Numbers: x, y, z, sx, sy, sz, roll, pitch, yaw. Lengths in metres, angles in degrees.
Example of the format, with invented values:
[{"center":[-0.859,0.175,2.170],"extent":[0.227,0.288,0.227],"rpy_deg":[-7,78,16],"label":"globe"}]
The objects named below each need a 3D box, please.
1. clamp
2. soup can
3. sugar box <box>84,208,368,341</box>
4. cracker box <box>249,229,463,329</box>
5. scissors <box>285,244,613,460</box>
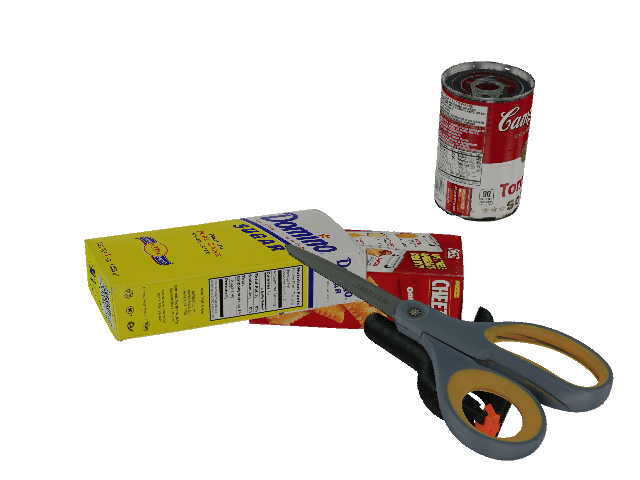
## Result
[{"center":[0.122,0.106,0.905],"extent":[0.120,0.039,0.172],"rpy_deg":[-12,35,-19],"label":"clamp"},{"center":[0.120,-0.073,0.798],"extent":[0.068,0.102,0.068],"rpy_deg":[0,31,0],"label":"soup can"},{"center":[-0.065,0.019,0.733],"extent":[0.176,0.048,0.093],"rpy_deg":[-11,25,-20],"label":"sugar box"},{"center":[0.042,0.041,1.130],"extent":[0.214,0.072,0.164],"rpy_deg":[3,15,6],"label":"cracker box"},{"center":[0.048,0.055,0.557],"extent":[0.202,0.016,0.096],"rpy_deg":[16,42,23],"label":"scissors"}]
